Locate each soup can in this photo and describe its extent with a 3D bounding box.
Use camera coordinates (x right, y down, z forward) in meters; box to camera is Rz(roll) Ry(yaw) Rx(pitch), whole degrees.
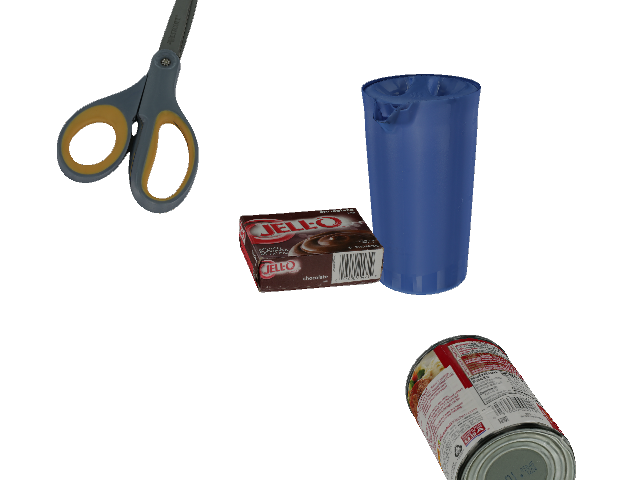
[{"bbox_3d":[0.094,0.106,0.603,0.068,0.068,0.102,0,22,-12],"label":"soup can"}]

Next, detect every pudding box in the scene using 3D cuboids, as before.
[{"bbox_3d":[-0.010,0.007,0.946,0.113,0.039,0.090,-3,26,-15],"label":"pudding box"}]

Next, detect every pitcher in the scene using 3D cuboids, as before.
[{"bbox_3d":[0.123,-0.069,1.240,0.149,0.243,0.145,-5,22,-8],"label":"pitcher"}]

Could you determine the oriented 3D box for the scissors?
[{"bbox_3d":[-0.120,-0.107,0.692,0.096,0.202,0.016,0,-28,-11],"label":"scissors"}]
